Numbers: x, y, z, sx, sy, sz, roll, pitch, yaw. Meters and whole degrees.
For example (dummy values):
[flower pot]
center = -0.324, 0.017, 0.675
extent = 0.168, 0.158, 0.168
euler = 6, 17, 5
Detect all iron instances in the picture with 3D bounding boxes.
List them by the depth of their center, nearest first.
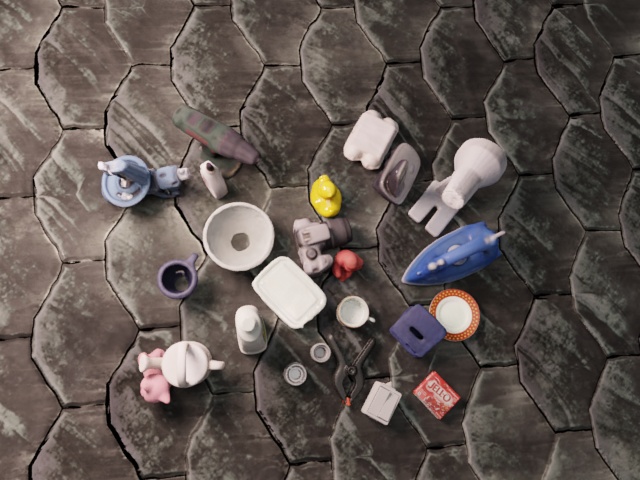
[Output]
[iron]
center = 0.327, 0.041, 1.394
extent = 0.258, 0.141, 0.118
euler = -25, 83, -10

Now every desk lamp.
[desk lamp]
center = 0.336, -0.126, 1.390
extent = 0.118, 0.213, 0.203
euler = 39, 78, 2

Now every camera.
[camera]
center = 0.013, 0.005, 1.387
extent = 0.137, 0.100, 0.143
euler = -14, 81, -9

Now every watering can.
[watering can]
center = -0.302, 0.275, 1.254
extent = 0.173, 0.194, 0.101
euler = -19, 82, -9

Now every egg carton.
[egg carton]
center = 0.130, -0.257, 1.467
extent = 0.107, 0.069, 0.150
euler = 27, 78, -1

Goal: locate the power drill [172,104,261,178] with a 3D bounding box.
[power drill]
center = -0.235, -0.221, 1.349
extent = 0.229, 0.208, 0.076
euler = 33, 78, 1

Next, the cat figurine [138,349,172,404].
[cat figurine]
center = -0.373, 0.309, 1.278
extent = 0.067, 0.117, 0.128
euler = -19, 82, -9

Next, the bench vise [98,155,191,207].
[bench vise]
center = -0.413, -0.156, 1.311
extent = 0.207, 0.219, 0.121
euler = -27, 83, -10

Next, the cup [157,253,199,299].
[cup]
center = -0.320, 0.085, 1.339
extent = 0.091, 0.095, 0.118
euler = 33, 78, 1

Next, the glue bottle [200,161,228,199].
[glue bottle]
center = -0.255, -0.153, 1.351
extent = 0.037, 0.173, 0.078
euler = -37, 85, -11

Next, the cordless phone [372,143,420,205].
[cordless phone]
center = 0.203, -0.176, 1.400
extent = 0.094, 0.185, 0.148
euler = 25, 78, -1

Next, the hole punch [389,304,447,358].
[hole punch]
center = 0.235, 0.221, 1.375
extent = 0.108, 0.091, 0.101
euler = 44, 78, 3

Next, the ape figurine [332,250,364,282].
[ape figurine]
center = 0.069, 0.057, 1.388
extent = 0.078, 0.092, 0.076
euler = -5, 80, -7

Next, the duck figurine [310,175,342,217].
[duck figurine]
center = 0.018, -0.112, 1.418
extent = 0.077, 0.086, 0.104
euler = -14, 81, -8

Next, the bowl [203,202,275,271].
[bowl]
center = -0.194, -0.003, 1.380
extent = 0.167, 0.074, 0.167
euler = 1, 79, -6
